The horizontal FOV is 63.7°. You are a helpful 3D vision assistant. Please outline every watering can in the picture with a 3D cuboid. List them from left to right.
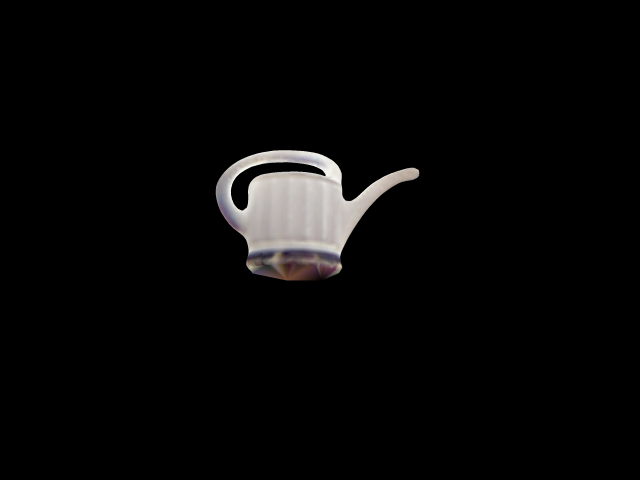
[{"bbox_3d":[0.003,-0.043,0.850,0.348,0.227,0.102,2,-17,-7],"label":"watering can"}]
